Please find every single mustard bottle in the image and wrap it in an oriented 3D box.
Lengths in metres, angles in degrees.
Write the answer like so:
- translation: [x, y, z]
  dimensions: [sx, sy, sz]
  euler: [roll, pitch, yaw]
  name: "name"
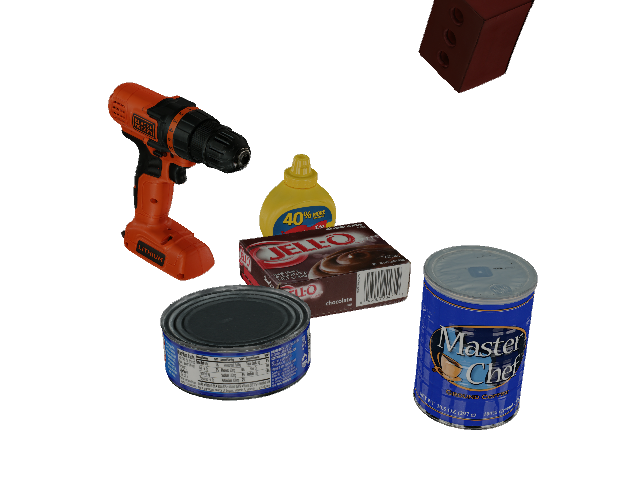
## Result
- translation: [-0.028, -0.016, 1.316]
  dimensions: [0.096, 0.192, 0.058]
  euler: [-8, 30, -22]
  name: "mustard bottle"

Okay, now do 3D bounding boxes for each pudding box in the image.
- translation: [0.002, 0.023, 0.840]
  dimensions: [0.113, 0.039, 0.090]
  euler: [-7, 25, -22]
  name: "pudding box"

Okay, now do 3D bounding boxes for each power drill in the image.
- translation: [-0.146, -0.056, 1.104]
  dimensions: [0.185, 0.188, 0.057]
  euler: [29, 37, 33]
  name: "power drill"

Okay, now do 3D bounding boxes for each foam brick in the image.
- translation: [0.116, -0.161, 0.804]
  dimensions: [0.051, 0.053, 0.078]
  euler: [-27, -28, -26]
  name: "foam brick"

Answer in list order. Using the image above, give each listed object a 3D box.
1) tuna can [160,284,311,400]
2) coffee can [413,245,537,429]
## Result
- translation: [-0.048, 0.057, 0.612]
  dimensions: [0.086, 0.034, 0.086]
  euler: [-1, 21, 0]
  name: "tuna can"
- translation: [0.142, 0.089, 0.994]
  dimensions: [0.103, 0.140, 0.103]
  euler: [1, 27, -1]
  name: "coffee can"
